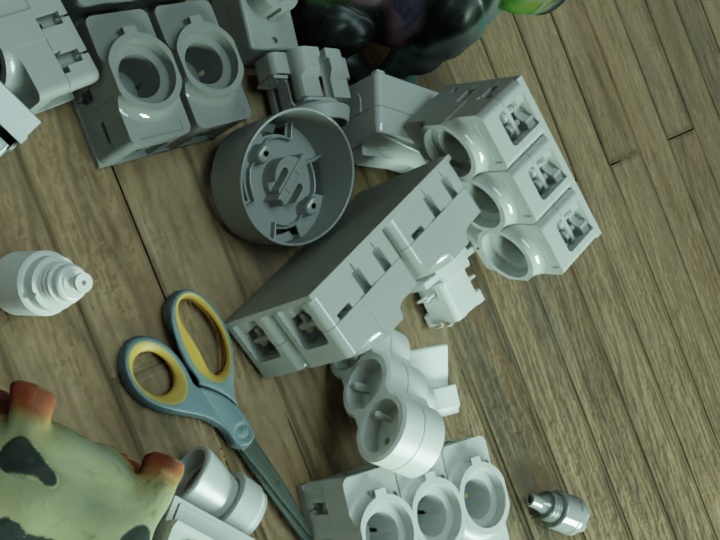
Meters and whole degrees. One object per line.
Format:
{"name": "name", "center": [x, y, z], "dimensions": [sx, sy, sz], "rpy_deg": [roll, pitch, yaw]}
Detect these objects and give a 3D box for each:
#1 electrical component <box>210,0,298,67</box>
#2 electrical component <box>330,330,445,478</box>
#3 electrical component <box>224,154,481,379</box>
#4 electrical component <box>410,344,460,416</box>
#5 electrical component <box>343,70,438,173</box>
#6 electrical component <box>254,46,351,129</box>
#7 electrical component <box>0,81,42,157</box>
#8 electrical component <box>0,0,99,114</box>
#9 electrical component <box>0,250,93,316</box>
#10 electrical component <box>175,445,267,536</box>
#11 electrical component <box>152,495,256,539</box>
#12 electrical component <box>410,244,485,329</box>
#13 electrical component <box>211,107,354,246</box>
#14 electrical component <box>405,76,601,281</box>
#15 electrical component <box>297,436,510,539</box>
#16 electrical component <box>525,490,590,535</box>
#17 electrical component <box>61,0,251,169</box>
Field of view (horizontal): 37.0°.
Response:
{"name": "electrical component", "center": [-0.073, -0.207, 0.817], "dimensions": [0.047, 0.076, 0.083], "rpy_deg": [-8, 83, -42]}
{"name": "electrical component", "center": [0.031, 0.096, 0.796], "dimensions": [0.074, 0.052, 0.138], "rpy_deg": [27, 24, -32]}
{"name": "electrical component", "center": [0.000, 0.000, 0.798], "dimensions": [0.060, 0.105, 0.186], "rpy_deg": [55, 50, -14]}
{"name": "electrical component", "center": [0.054, 0.090, 0.857], "dimensions": [0.045, 0.045, 0.055], "rpy_deg": [-6, 82, -42]}
{"name": "electrical component", "center": [0.031, -0.115, 0.888], "dimensions": [0.096, 0.062, 0.061], "rpy_deg": [11, 70, -38]}
{"name": "electrical component", "center": [-0.040, -0.136, 0.837], "dimensions": [0.078, 0.058, 0.057], "rpy_deg": [-5, 78, -42]}
{"name": "electrical component", "center": [-0.259, -0.109, 0.635], "dimensions": [0.121, 0.079, 0.063], "rpy_deg": [47, 74, -20]}
{"name": "electrical component", "center": [-0.220, -0.147, 0.690], "dimensions": [0.056, 0.050, 0.089], "rpy_deg": [-33, 100, -41]}
{"name": "electrical component", "center": [-0.191, 0.008, 0.655], "dimensions": [0.040, 0.078, 0.040], "rpy_deg": [1, 88, -49]}
{"name": "electrical component", "center": [-0.095, 0.149, 0.712], "dimensions": [0.055, 0.045, 0.045], "rpy_deg": [42, 54, -24]}
{"name": "electrical component", "center": [-0.092, 0.207, 0.684], "dimensions": [0.121, 0.063, 0.078], "rpy_deg": [37, 53, -27]}
{"name": "electrical component", "center": [0.069, 0.011, 0.896], "dimensions": [0.081, 0.042, 0.063], "rpy_deg": [-35, 102, -41]}
{"name": "electrical component", "center": [-0.058, -0.066, 0.792], "dimensions": [0.099, 0.064, 0.099], "rpy_deg": [5, 84, -47]}
{"name": "electrical component", "center": [0.111, -0.069, 0.848], "dimensions": [0.062, 0.089, 0.150], "rpy_deg": [-44, 116, -25]}
{"name": "electrical component", "center": [0.038, 0.185, 0.805], "dimensions": [0.150, 0.062, 0.089], "rpy_deg": [-8, 83, -42]}
{"name": "electrical component", "center": [0.168, 0.206, 0.928], "dimensions": [0.061, 0.035, 0.035], "rpy_deg": [26, 61, -30]}
{"name": "electrical component", "center": [-0.158, -0.177, 0.746], "dimensions": [0.105, 0.060, 0.186], "rpy_deg": [-22, 92, -42]}
